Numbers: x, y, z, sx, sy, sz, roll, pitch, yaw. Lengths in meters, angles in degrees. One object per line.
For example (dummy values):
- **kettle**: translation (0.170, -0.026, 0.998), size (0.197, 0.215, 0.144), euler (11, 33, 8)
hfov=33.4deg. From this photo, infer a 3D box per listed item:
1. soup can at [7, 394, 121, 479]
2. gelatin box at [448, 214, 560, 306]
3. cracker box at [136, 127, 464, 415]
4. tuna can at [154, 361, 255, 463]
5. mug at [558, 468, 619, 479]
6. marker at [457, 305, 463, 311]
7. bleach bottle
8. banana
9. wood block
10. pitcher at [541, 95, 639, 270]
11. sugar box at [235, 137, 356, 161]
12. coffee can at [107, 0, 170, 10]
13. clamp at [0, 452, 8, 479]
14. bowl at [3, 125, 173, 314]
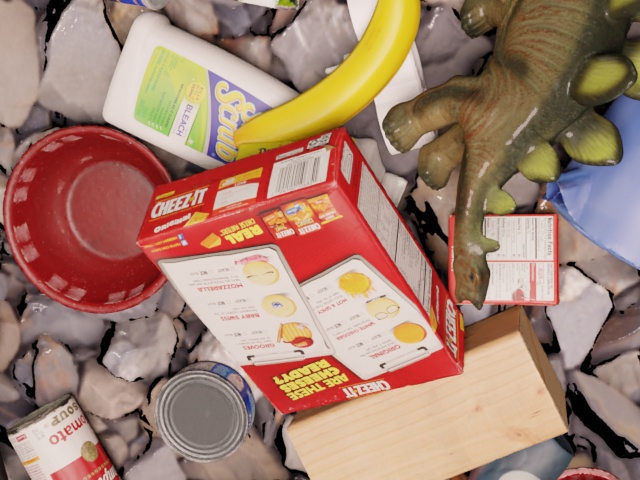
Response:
- **soup can**: translation (-0.229, 0.200, 0.967), size (0.068, 0.068, 0.102), euler (-28, 95, 15)
- **gelatin box**: translation (0.149, 0.017, 0.866), size (0.089, 0.030, 0.073), euler (0, 84, 11)
- **cracker box**: translation (-0.008, 0.030, 0.799), size (0.164, 0.072, 0.213), euler (-16, 130, 25)
- **tuna can**: translation (-0.101, 0.152, 0.950), size (0.086, 0.033, 0.086), euler (2, 102, 11)
- **mug**: translation (0.227, 0.258, 0.881), size (0.093, 0.081, 0.117), euler (-28, 95, 15)
- **marker**: translation (0.067, 0.077, 0.908), size (0.121, 0.020, 0.020), euler (-27, 95, 15)
- **bleach bottle**: translation (-0.045, -0.093, 0.875), size (0.251, 0.068, 0.103), euler (24, 105, 3)
- **banana**: translation (0.016, -0.129, 0.811), size (0.069, 0.037, 0.198), euler (41, 105, 6)
- **wood block**: translation (0.089, 0.142, 0.880), size (0.206, 0.090, 0.090), euler (-25, 96, 15)
- **pitcher**: translation (0.289, -0.087, 0.784), size (0.145, 0.149, 0.243), euler (36, 103, 18)
- **sugar box**: translation (-0.006, 0.001, 0.853), size (0.093, 0.048, 0.176), euler (-1, 135, 11)
- **coffee can**: translation (-0.189, -0.245, 0.849), size (0.140, 0.102, 0.103), euler (11, 103, 9)
- **clamp**: translation (-0.328, 0.125, 0.970), size (0.165, 0.036, 0.210), euler (19, 101, 31)
- **bowl**: translation (-0.187, -0.021, 0.919), size (0.162, 0.055, 0.162), euler (2, 102, 11)
